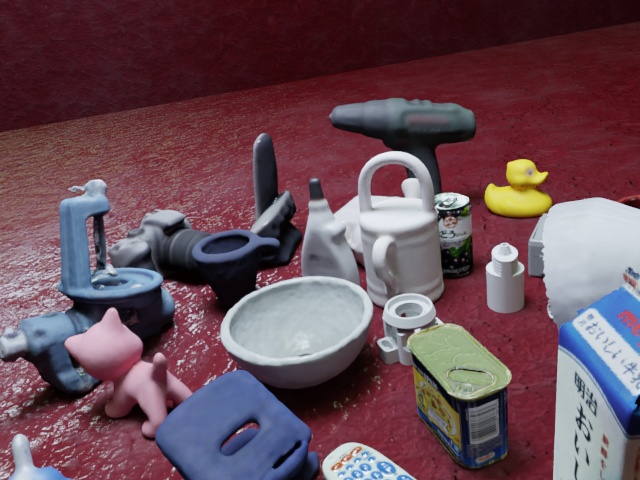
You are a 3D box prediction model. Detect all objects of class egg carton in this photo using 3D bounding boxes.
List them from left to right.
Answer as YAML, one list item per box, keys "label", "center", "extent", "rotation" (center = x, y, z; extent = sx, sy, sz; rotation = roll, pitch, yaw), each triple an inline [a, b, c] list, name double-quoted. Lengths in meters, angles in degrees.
- label: "egg carton"
  center: [0.076, -0.018, 0.878]
  extent: [0.107, 0.069, 0.151]
  rotation: [6, 29, 30]

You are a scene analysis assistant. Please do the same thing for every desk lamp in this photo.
- label: "desk lamp"
  center: [0.279, 0.072, 0.440]
  extent: [0.202, 0.214, 0.118]
  rotation: [8, 30, 33]

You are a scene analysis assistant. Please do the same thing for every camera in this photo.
- label: "camera"
  center: [-0.227, 0.014, 0.880]
  extent: [0.136, 0.101, 0.143]
  rotation: [9, 31, 35]

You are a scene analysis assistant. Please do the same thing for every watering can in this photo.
- label: "watering can"
  center: [0.100, -0.021, 0.728]
  extent: [0.101, 0.194, 0.173]
  rotation: [-7, 25, 5]

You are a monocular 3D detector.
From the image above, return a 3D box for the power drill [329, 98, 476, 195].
- label: "power drill"
  center: [0.140, -0.131, 0.932]
  extent: [0.229, 0.209, 0.075]
  rotation: [-10, 25, -2]

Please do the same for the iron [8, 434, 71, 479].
- label: "iron"
  center: [-0.156, 0.235, 0.327]
  extent: [0.119, 0.142, 0.257]
  rotation: [-17, 26, -17]

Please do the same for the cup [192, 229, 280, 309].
- label: "cup"
  center: [-0.106, 0.042, 0.782]
  extent: [0.117, 0.095, 0.091]
  rotation: [-8, 25, 3]

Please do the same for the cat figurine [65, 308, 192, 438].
- label: "cat figurine"
  center: [-0.202, 0.130, 0.600]
  extent: [0.127, 0.118, 0.067]
  rotation: [7, 30, 32]

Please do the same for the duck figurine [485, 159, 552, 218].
- label: "duck figurine"
  center: [0.319, -0.088, 0.924]
  extent: [0.104, 0.086, 0.078]
  rotation: [5, 28, 29]

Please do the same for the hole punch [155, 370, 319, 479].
- label: "hole punch"
  center: [-0.066, 0.176, 0.484]
  extent: [0.100, 0.091, 0.109]
  rotation: [12, 32, 39]

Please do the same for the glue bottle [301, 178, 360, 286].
- label: "glue bottle"
  center: [0.007, 0.003, 0.734]
  extent: [0.077, 0.173, 0.037]
  rotation: [8, 30, 32]

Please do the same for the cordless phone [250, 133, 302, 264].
- label: "cordless phone"
  center: [-0.093, -0.063, 0.898]
  extent: [0.094, 0.185, 0.147]
  rotation: [-5, 25, 10]

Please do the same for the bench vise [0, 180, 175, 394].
- label: "bench vise"
  center: [-0.269, 0.054, 0.665]
  extent: [0.121, 0.220, 0.208]
  rotation: [0, 26, 19]

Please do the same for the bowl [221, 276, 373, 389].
- label: "bowl"
  center: [-0.020, 0.110, 0.629]
  extent: [0.167, 0.075, 0.167]
  rotation: [-8, 25, 4]
